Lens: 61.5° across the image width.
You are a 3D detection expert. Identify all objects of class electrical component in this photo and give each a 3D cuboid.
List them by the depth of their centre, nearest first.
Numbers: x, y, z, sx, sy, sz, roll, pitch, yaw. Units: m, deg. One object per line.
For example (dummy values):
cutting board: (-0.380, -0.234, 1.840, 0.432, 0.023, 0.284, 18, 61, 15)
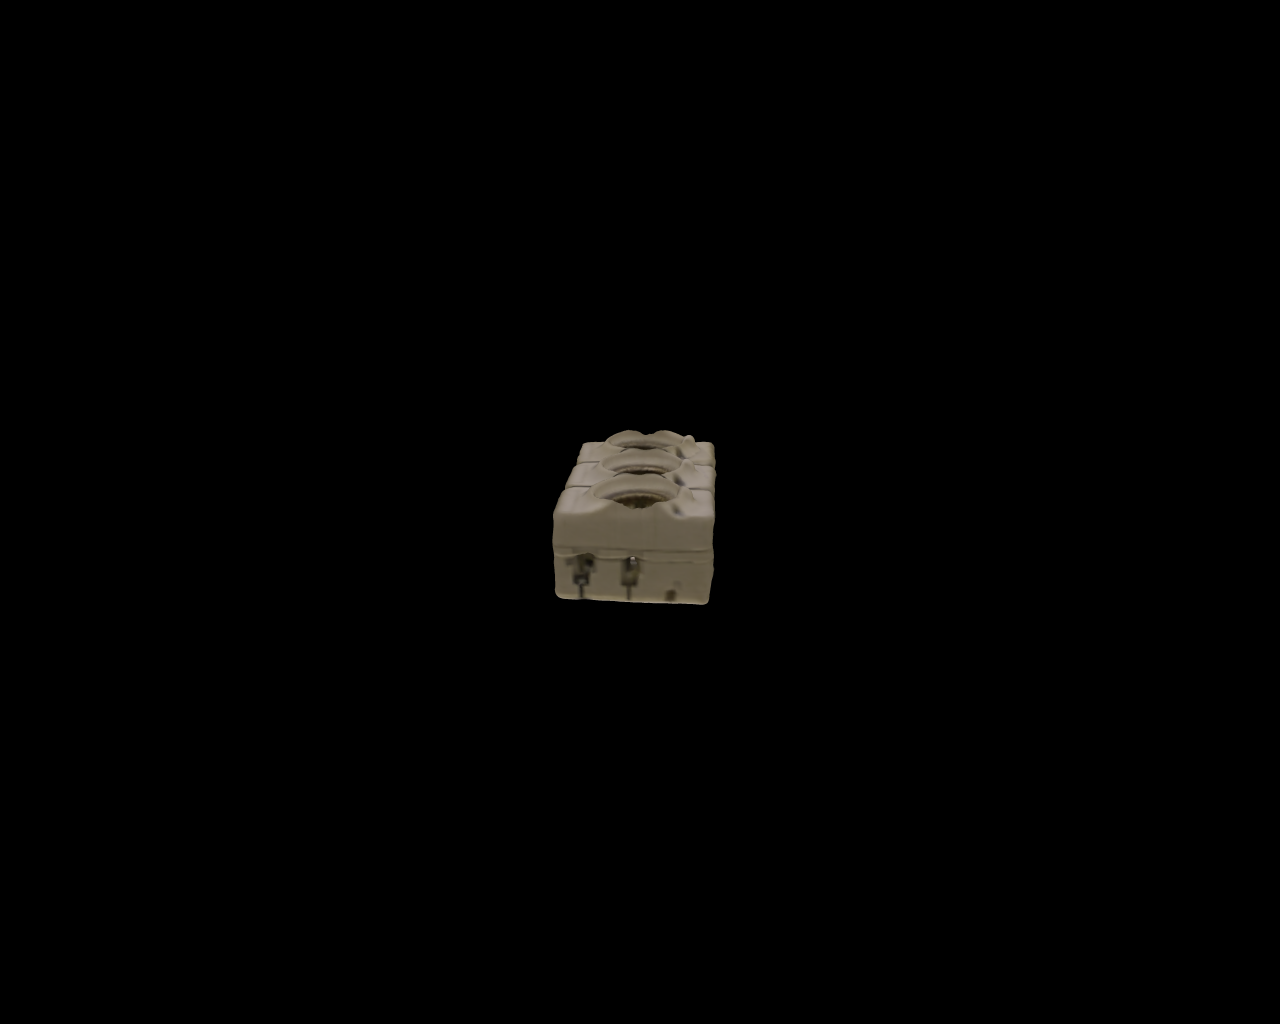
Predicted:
electrical component: (0.001, -0.003, 0.650, 0.089, 0.061, 0.150, 1, 20, 3)
